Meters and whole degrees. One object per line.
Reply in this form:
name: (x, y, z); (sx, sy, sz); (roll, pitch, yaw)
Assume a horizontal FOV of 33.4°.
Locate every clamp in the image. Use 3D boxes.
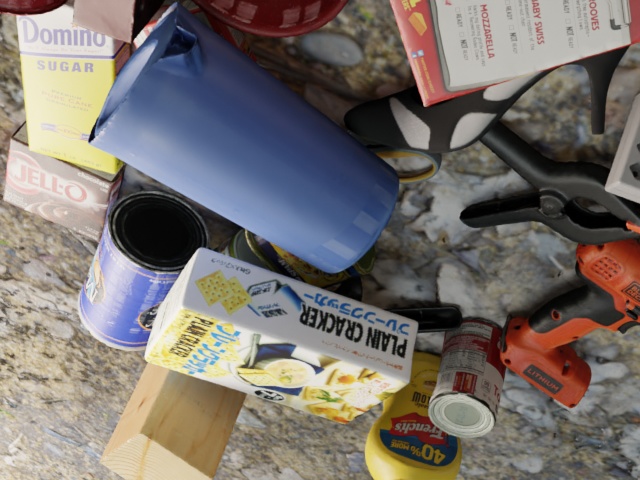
clamp: (0.195, -0.047, 0.901); (0.172, 0.039, 0.120); (10, 139, 25)
clamp: (0.013, 0.080, 1.063); (0.210, 0.036, 0.164); (-15, 155, 34)

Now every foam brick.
foam brick: (-0.158, -0.206, 0.862); (0.051, 0.078, 0.053); (21, 136, 2)

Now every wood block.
wood block: (-0.134, 0.156, 1.109); (0.090, 0.206, 0.091); (37, 134, -16)

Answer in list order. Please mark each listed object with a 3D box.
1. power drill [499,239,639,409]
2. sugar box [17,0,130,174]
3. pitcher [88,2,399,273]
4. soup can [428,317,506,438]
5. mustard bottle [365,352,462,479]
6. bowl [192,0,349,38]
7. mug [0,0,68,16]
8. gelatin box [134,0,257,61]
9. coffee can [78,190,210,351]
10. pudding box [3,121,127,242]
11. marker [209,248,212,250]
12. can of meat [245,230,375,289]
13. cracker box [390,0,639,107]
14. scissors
power drill: (0.274, 0.084, 0.996); (0.184, 0.057, 0.188); (35, 131, -9)
sugar box: (-0.220, -0.148, 0.964); (0.093, 0.048, 0.176); (15, 137, 7)
pitcher: (-0.063, -0.073, 0.888); (0.242, 0.149, 0.145); (33, 106, -19)
soup can: (0.148, 0.136, 1.059); (0.068, 0.102, 0.068); (11, 135, 11)
mustard bottle: (0.097, 0.203, 1.078); (0.096, 0.191, 0.058); (18, 136, 3)
bowl: (-0.041, -0.234, 0.803); (0.162, 0.055, 0.162); (13, 138, 12)
mug: (-0.251, -0.247, 0.860); (0.117, 0.093, 0.082); (45, 137, 27)
gelatin box: (-0.110, -0.168, 0.916); (0.089, 0.030, 0.073); (-9, 129, 27)
coffee can: (-0.180, 0.032, 1.081); (0.102, 0.102, 0.140); (26, 135, -5)
pudding box: (-0.257, -0.058, 1.068); (0.113, 0.039, 0.090); (22, 136, -1)
marker: (-0.079, 0.044, 1.114); (0.121, 0.020, 0.020); (36, 134, -14)
can of meat: (-0.007, 0.001, 1.020); (0.084, 0.057, 0.102); (-20, 124, 32)
cracker box: (0.149, -0.199, 0.708); (0.214, 0.072, 0.164); (-15, 103, 22)
scissors: (0.008, -0.090, 0.956); (0.202, 0.016, 0.096); (7, 132, 14)
